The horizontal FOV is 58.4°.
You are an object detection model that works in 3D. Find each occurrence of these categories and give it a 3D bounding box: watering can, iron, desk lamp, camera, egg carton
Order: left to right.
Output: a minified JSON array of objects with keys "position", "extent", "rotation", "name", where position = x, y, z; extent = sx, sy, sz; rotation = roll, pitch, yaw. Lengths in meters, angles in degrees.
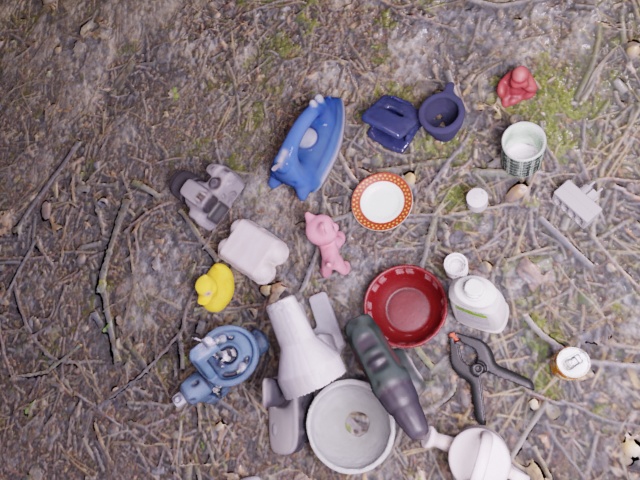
[{"position":[-0.266,-0.117,1.278],"extent":[0.136,0.101,0.143],"rotation":[34,86,21],"name":"camera"},{"position":[-0.142,0.023,1.221],"extent":[0.150,0.069,0.107],"rotation":[30,85,21],"name":"egg carton"},{"position":[-0.027,0.190,1.065],"extent":[0.118,0.214,0.203],"rotation":[-25,70,8],"name":"desk lamp"},{"position":[-0.026,-0.223,1.219],"extent":[0.118,0.142,0.258],"rotation":[23,82,20],"name":"iron"},{"position":[0.255,0.362,0.949],"extent":[0.172,0.194,0.101],"rotation":[-3,74,15],"name":"watering can"}]

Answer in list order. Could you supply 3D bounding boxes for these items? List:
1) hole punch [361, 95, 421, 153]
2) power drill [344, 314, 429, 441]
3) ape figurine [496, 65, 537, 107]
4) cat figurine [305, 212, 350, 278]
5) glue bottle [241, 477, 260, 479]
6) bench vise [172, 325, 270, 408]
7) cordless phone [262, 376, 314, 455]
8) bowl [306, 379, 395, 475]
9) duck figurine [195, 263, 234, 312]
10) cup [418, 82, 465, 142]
[{"position":[0.153,-0.256,1.206],"extent":[0.108,0.091,0.101],"rotation":[32,85,21],"name":"hole punch"},{"position":[0.129,0.241,1.010],"extent":[0.075,0.209,0.229],"rotation":[-34,69,4],"name":"power drill"},{"position":[0.399,-0.318,1.155],"extent":[0.077,0.092,0.076],"rotation":[22,81,20],"name":"ape figurine"},{"position":[0.011,0.004,1.158],"extent":[0.067,0.118,0.128],"rotation":[-15,71,11],"name":"cat figurine"},{"position":[-0.146,0.478,1.038],"extent":[0.037,0.173,0.078],"rotation":[-21,70,9],"name":"glue bottle"},{"position":[-0.202,0.250,1.093],"extent":[0.121,0.220,0.207],"rotation":[29,84,21],"name":"bench vise"},{"position":[-0.078,0.321,1.057],"extent":[0.094,0.185,0.147],"rotation":[-9,72,13],"name":"cordless phone"},{"position":[0.063,0.346,1.070],"extent":[0.167,0.075,0.167],"rotation":[-4,74,14],"name":"bowl"},{"position":[-0.231,0.096,1.216],"extent":[0.077,0.086,0.104],"rotation":[10,78,18],"name":"duck figurine"},{"position":[0.255,-0.255,1.176],"extent":[0.091,0.095,0.118],"rotation":[14,79,19],"name":"cup"}]
